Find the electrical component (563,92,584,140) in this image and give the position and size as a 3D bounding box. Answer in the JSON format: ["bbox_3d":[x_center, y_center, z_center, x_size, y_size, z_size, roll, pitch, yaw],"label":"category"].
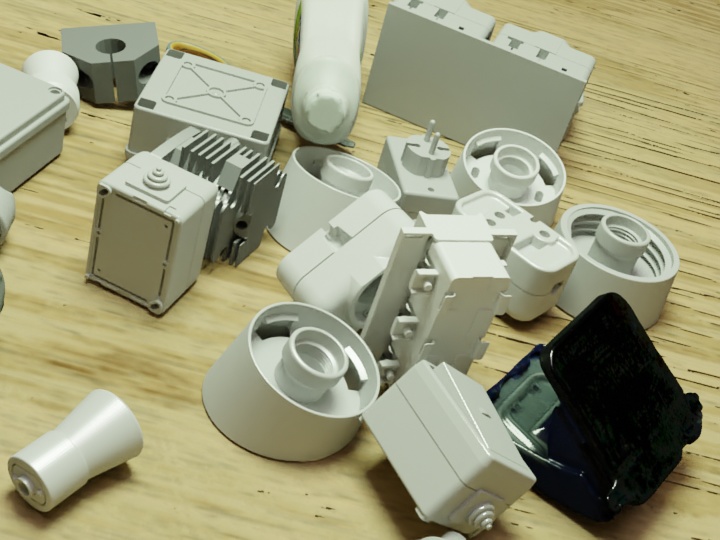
[{"bbox_3d":[0.173,-0.178,1.071,0.100,0.048,0.099,17,36,-1],"label":"electrical component"}]

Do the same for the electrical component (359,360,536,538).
[{"bbox_3d":[0.057,0.106,0.623,0.062,0.061,0.096,34,16,-49],"label":"electrical component"}]

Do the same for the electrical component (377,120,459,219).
[{"bbox_3d":[0.051,-0.085,0.875,0.047,0.075,0.083,6,38,-16],"label":"electrical component"}]

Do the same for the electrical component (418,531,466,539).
[{"bbox_3d":[0.038,0.163,0.576,0.048,0.048,0.062,31,32,17],"label":"electrical component"}]

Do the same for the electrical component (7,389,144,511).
[{"bbox_3d":[-0.156,0.099,0.580,0.044,0.044,0.065,34,44,20],"label":"electrical component"}]

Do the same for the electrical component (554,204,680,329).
[{"bbox_3d":[0.199,-0.009,0.852,0.108,0.060,0.108,12,37,-9],"label":"electrical component"}]

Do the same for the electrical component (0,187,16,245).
[{"bbox_3d":[-0.252,-0.029,0.702,0.043,0.043,0.062,11,37,-9],"label":"electrical component"}]

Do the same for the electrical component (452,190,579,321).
[{"bbox_3d":[0.110,-0.009,0.814,0.095,0.059,0.054,39,41,26],"label":"electrical component"}]

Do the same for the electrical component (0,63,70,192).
[{"bbox_3d":[-0.286,-0.105,0.776,0.109,0.056,0.108,23,37,7],"label":"electrical component"}]

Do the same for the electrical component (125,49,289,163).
[{"bbox_3d":[-0.120,-0.119,0.864,0.109,0.056,0.108,16,36,-4],"label":"electrical component"}]

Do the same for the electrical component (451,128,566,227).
[{"bbox_3d":[0.126,-0.072,0.921,0.099,0.064,0.099,7,51,-8],"label":"electrical component"}]

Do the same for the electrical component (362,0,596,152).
[{"bbox_3d":[0.108,-0.176,0.989,0.186,0.105,0.060,24,41,8],"label":"electrical component"}]

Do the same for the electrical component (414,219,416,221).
[{"bbox_3d":[0.044,0.006,0.781,0.079,0.044,0.077,-15,47,-37],"label":"electrical component"}]

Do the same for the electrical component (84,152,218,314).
[{"bbox_3d":[-0.135,-0.032,0.711,0.062,0.096,0.061,25,36,9],"label":"electrical component"}]

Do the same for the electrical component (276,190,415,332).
[{"bbox_3d":[0.000,0.000,0.732,0.095,0.053,0.059,-39,56,-5],"label":"electrical component"}]

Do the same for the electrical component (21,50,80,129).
[{"bbox_3d":[-0.245,-0.141,0.849,0.045,0.045,0.055,3,39,-19],"label":"electrical component"}]

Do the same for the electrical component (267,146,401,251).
[{"bbox_3d":[-0.020,-0.052,0.834,0.099,0.064,0.099,20,24,-9],"label":"electrical component"}]

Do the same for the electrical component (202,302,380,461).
[{"bbox_3d":[-0.040,0.070,0.667,0.099,0.064,0.099,22,38,-18],"label":"electrical component"}]

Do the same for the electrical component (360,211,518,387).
[{"bbox_3d":[0.050,0.030,0.688,0.079,0.121,0.063,0,43,-23],"label":"electrical component"}]
